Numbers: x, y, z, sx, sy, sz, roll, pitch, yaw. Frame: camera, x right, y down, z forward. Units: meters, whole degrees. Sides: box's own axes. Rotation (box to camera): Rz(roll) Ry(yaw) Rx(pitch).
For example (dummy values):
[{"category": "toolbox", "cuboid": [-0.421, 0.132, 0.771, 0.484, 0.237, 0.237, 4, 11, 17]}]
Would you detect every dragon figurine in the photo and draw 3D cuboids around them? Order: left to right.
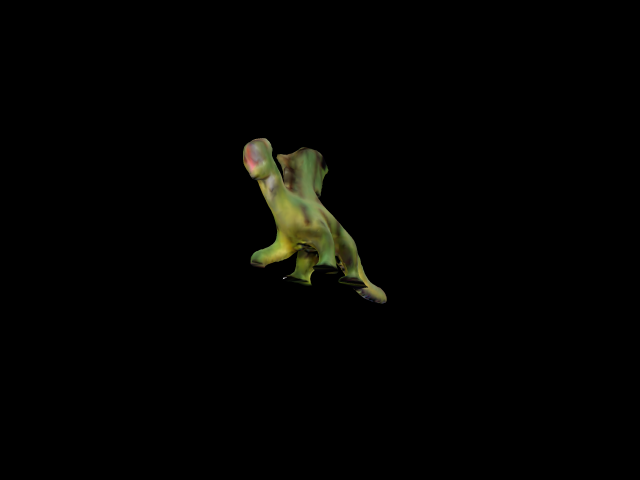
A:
[{"category": "dragon figurine", "cuboid": [0.003, -0.043, 0.850, 0.121, 0.247, 0.406, -13, -24, 30]}]
